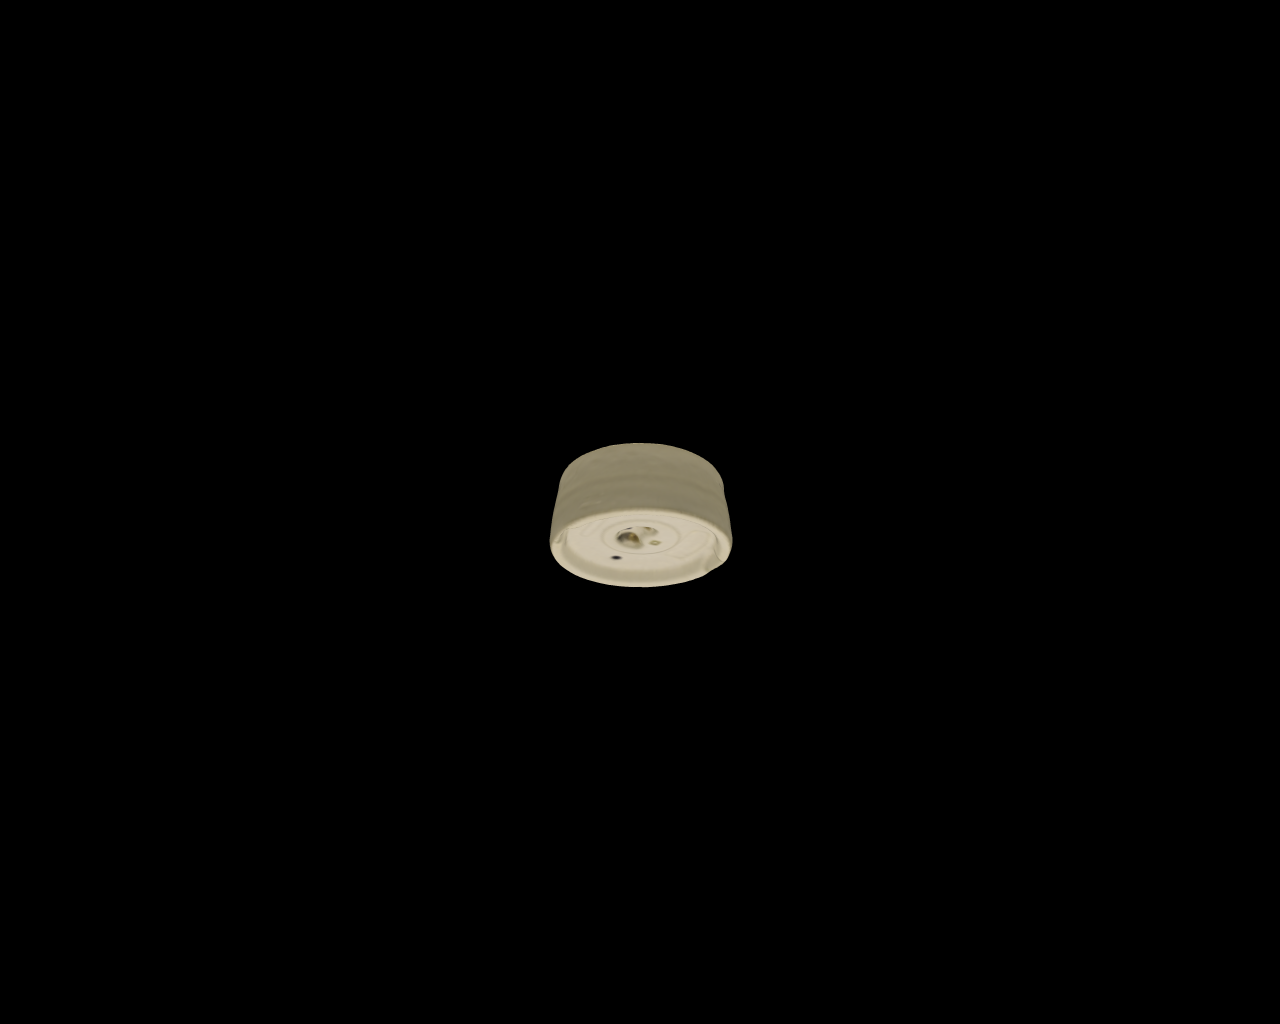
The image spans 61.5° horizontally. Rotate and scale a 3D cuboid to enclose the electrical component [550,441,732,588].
[{"bbox_3d":[0.001,-0.003,0.650,0.108,0.060,0.108,0,-28,0],"label":"electrical component"}]
